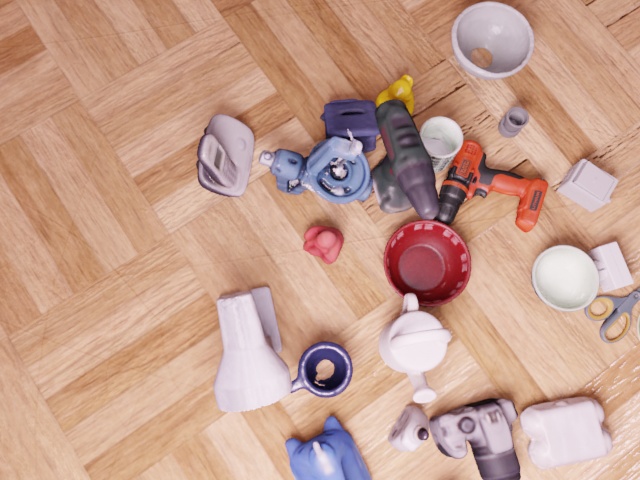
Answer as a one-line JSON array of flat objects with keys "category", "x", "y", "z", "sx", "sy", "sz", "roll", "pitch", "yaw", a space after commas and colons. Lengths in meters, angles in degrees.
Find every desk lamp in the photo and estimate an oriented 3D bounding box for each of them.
[{"category": "desk lamp", "x": -0.119, "y": 0.169, "z": 0.932, "sx": 0.118, "sy": 0.213, "sz": 0.203, "roll": -12, "pitch": 77, "yaw": -5}]

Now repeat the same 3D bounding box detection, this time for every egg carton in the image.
[{"category": "egg carton", "x": 0.425, "y": 0.332, "z": 0.993, "sx": 0.150, "sy": 0.069, "sz": 0.107, "roll": -11, "pitch": 77, "yaw": -5}]

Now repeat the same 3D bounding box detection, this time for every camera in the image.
[{"category": "camera", "x": 0.276, "y": 0.348, "z": 0.966, "sx": 0.143, "sy": 0.101, "sz": 0.137, "roll": -15, "pitch": 78, "yaw": -6}]

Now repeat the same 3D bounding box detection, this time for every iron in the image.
[{"category": "iron", "x": 0.042, "y": 0.423, "z": 0.917, "sx": 0.119, "sy": 0.141, "sz": 0.258, "roll": -27, "pitch": 79, "yaw": -8}]

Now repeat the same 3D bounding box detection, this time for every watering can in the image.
[{"category": "watering can", "x": 0.163, "y": 0.177, "z": 0.954, "sx": 0.101, "sy": 0.194, "sz": 0.173, "roll": -26, "pitch": 79, "yaw": -8}]

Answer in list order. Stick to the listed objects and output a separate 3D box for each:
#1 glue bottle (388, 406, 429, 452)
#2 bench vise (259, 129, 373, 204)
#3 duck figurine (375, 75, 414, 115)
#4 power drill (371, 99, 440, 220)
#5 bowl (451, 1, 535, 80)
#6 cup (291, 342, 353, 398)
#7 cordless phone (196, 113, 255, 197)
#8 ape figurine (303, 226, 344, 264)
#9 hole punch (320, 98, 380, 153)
[{"category": "glue bottle", "x": 0.153, "y": 0.312, "z": 0.932, "sx": 0.037, "sy": 0.173, "sz": 0.078, "roll": 34, "pitch": 78, "yaw": 6}, {"category": "bench vise", "x": -0.002, "y": -0.124, "z": 1.004, "sx": 0.207, "sy": 0.220, "sz": 0.121, "roll": -7, "pitch": 77, "yaw": -4}, {"category": "duck figurine", "x": 0.149, "y": -0.274, "z": 1.115, "sx": 0.077, "sy": 0.086, "sz": 0.105, "roll": 29, "pitch": 77, "yaw": 5}, {"category": "power drill", "x": 0.147, "y": -0.121, "z": 1.016, "sx": 0.075, "sy": 0.208, "sz": 0.229, "roll": -15, "pitch": 78, "yaw": -6}, {"category": "bowl", "x": 0.339, "y": -0.389, "z": 1.158, "sx": 0.167, "sy": 0.075, "sz": 0.167, "roll": 1, "pitch": 77, "yaw": -2}, {"category": "cup", "x": -0.003, "y": 0.230, "z": 0.984, "sx": 0.118, "sy": 0.095, "sz": 0.091, "roll": -28, "pitch": 79, "yaw": -8}, {"category": "cordless phone", "x": -0.175, "y": -0.167, "z": 1.024, "sx": 0.094, "sy": 0.185, "sz": 0.147, "roll": 6, "pitch": 76, "yaw": -1}, {"category": "ape figurine", "x": 0.010, "y": 0.004, "z": 1.040, "sx": 0.076, "sy": 0.092, "sz": 0.078, "roll": -21, "pitch": 78, "yaw": -7}, {"category": "hole punch", "x": 0.058, "y": -0.226, "z": 1.097, "sx": 0.108, "sy": 0.091, "sz": 0.101, "roll": -5, "pitch": 77, "yaw": -4}]
